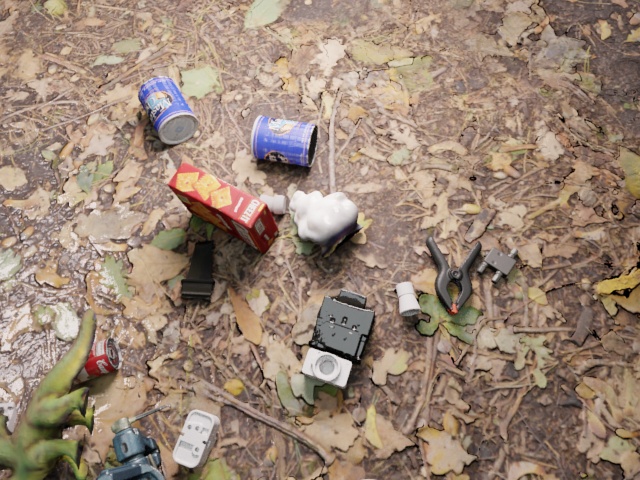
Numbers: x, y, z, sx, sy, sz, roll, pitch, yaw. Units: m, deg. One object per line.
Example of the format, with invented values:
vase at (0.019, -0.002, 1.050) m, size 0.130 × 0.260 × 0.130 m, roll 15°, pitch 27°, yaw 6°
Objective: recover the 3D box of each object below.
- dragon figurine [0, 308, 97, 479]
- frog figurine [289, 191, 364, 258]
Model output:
dragon figurine at (-0.548, 0.337, 0.955) m, size 0.243 × 0.120 × 0.415 m, roll 0°, pitch 75°, yaw -8°
frog figurine at (0.003, -0.057, 1.132) m, size 0.137 × 0.122 × 0.160 m, roll -42°, pitch 81°, yaw 7°
